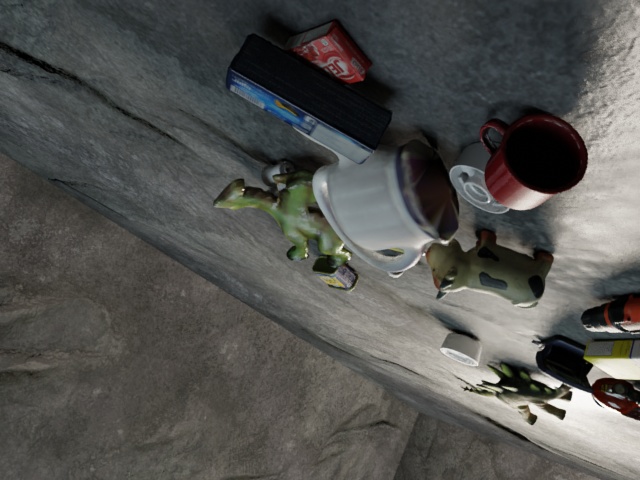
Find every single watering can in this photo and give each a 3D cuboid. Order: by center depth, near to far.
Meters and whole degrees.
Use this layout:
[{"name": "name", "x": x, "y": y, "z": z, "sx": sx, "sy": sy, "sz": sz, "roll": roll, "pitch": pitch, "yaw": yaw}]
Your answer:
[{"name": "watering can", "x": 0.068, "y": -0.091, "z": 0.753, "sx": 0.223, "sy": 0.106, "sz": 0.343, "roll": -11, "pitch": 119, "yaw": 43}]

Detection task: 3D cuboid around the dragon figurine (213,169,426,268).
[{"name": "dragon figurine", "x": 0.003, "y": -0.049, "z": 0.976, "sx": 0.410, "sy": 0.124, "sz": 0.238, "roll": 6, "pitch": 157, "yaw": 9}]
